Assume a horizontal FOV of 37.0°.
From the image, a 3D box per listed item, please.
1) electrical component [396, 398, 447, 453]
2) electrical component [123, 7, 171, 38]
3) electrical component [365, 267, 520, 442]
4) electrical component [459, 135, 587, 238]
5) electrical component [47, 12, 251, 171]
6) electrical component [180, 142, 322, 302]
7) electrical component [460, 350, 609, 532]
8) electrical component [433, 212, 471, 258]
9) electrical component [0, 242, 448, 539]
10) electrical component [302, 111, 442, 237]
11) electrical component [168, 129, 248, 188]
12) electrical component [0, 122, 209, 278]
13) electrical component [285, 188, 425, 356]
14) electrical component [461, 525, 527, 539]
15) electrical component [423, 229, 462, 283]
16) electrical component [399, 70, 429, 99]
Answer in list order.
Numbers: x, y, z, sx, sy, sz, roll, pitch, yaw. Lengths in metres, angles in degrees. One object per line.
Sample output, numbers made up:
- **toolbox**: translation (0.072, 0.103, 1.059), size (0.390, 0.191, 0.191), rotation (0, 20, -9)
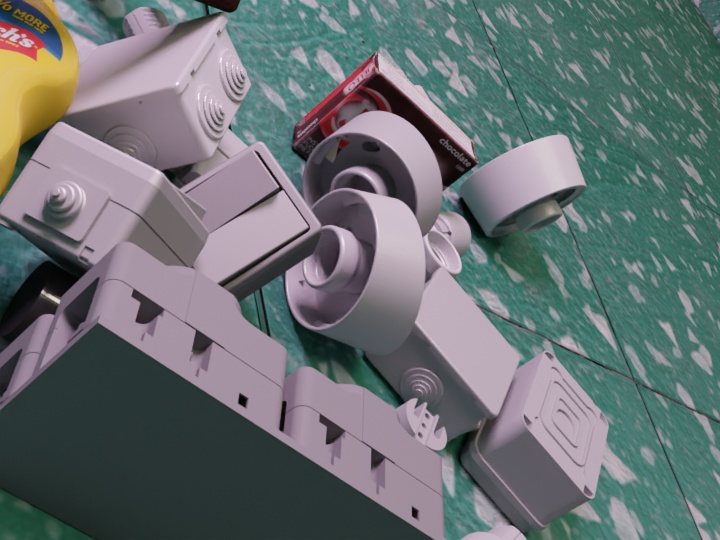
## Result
- **electrical component**: translation (0.023, 0.102, 0.636), size (0.040, 0.046, 0.040), rotation (36, 32, -27)
- **electrical component**: translation (-0.126, -0.134, 0.693), size (0.043, 0.043, 0.081), rotation (-2, 58, -57)
- **electrical component**: translation (0.056, 0.058, 0.733), size (0.099, 0.048, 0.099), rotation (49, 28, -5)
- **electrical component**: translation (0.150, -0.067, 0.961), size (0.108, 0.108, 0.060), rotation (-5, 67, -58)
- **electrical component**: translation (-0.116, -0.094, 0.599), size (0.099, 0.100, 0.048), rotation (-73, 146, -50)
- **electrical component**: translation (-0.076, -0.017, 0.582), size (0.061, 0.096, 0.061), rotation (55, -13, 6)
- **electrical component**: translation (0.123, 0.119, 0.753), size (0.078, 0.057, 0.113), rotation (49, 28, -5)
- **electrical component**: translation (0.055, -0.025, 0.837), size (0.078, 0.040, 0.040), rotation (-8, 64, -58)
- **electrical component**: translation (-0.063, 0.079, 0.472), size (0.186, 0.105, 0.060), rotation (38, 31, -25)
- **electrical component**: translation (0.010, -0.058, 0.753), size (0.099, 0.099, 0.064), rotation (53, 34, 1)
- **electrical component**: translation (-0.089, -0.051, 0.653), size (0.081, 0.042, 0.063), rotation (41, 31, -18)
- **electrical component**: translation (-0.117, -0.026, 0.501), size (0.062, 0.061, 0.096), rotation (27, -12, 16)
- **electrical component**: translation (0.000, 0.000, 0.671), size (0.064, 0.099, 0.099), rotation (17, 43, -38)
- **electrical component**: translation (0.070, 0.176, 0.622), size (0.043, 0.043, 0.081), rotation (57, 29, 9)
- **electrical component**: translation (0.045, -0.002, 0.788), size (0.040, 0.046, 0.040), rotation (37, 32, -27)
- **electrical component**: translation (0.041, -0.141, 0.949), size (0.043, 0.043, 0.081), rotation (-6, 62, -58)
